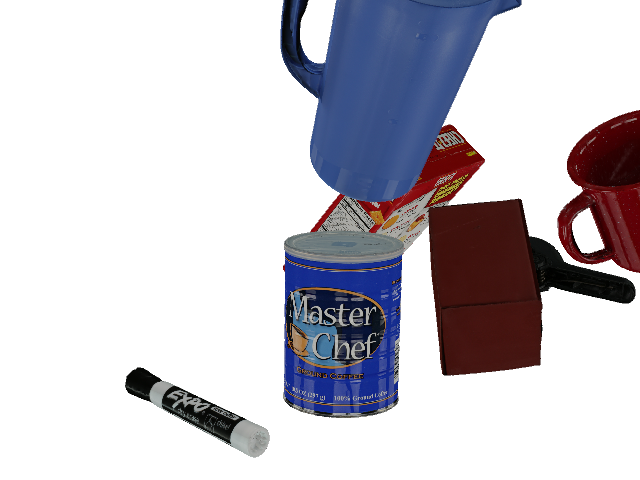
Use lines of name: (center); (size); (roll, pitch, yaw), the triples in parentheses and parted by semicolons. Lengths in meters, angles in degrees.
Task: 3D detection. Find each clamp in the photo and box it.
clamp: (0.226, 0.033, 1.060); (0.120, 0.039, 0.171); (-8, 31, -15)

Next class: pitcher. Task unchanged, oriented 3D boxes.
pitcher: (0.053, -0.153, 0.927); (0.144, 0.149, 0.243); (-25, -31, -32)

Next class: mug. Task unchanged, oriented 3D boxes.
mug: (0.216, -0.025, 0.729); (0.117, 0.081, 0.093); (-33, 30, -6)

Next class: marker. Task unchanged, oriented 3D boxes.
marker: (-0.081, 0.105, 0.668); (0.121, 0.020, 0.020); (18, 11, 39)

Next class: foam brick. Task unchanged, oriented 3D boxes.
foam brick: (0.085, 0.023, 0.560); (0.051, 0.053, 0.078); (-4, 43, 5)

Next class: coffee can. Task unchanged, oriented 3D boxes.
coffee can: (0.019, 0.069, 0.924); (0.103, 0.140, 0.103); (1, 12, 0)

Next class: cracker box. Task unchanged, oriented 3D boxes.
cracker box: (0.071, -0.031, 1.247); (0.163, 0.072, 0.214); (-22, -23, -49)
